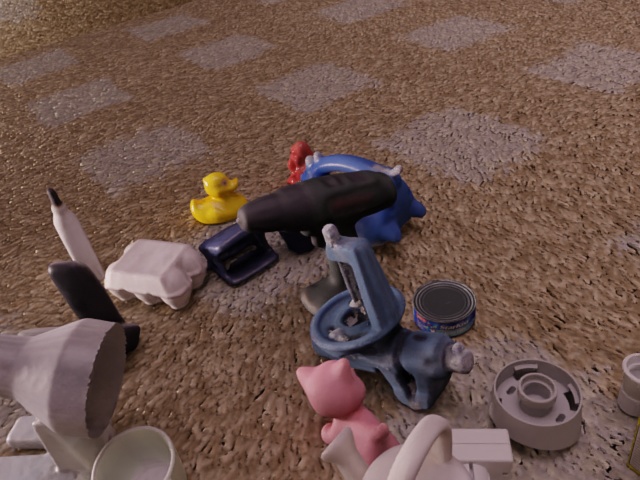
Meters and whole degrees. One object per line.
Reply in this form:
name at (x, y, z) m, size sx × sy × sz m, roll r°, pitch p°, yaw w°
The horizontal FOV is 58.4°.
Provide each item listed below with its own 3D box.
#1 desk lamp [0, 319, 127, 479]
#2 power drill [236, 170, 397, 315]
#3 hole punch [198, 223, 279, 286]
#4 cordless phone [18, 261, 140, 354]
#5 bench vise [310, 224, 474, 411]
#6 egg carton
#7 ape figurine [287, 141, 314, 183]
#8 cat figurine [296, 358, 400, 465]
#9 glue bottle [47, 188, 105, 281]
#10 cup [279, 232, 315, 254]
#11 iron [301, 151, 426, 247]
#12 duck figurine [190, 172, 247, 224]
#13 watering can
desk lamp at (-0.296, 0.179, 0.619) m, size 0.203 × 0.214 × 0.118 m, roll -5°, pitch 37°, yaw 6°
power drill at (0.007, 0.003, 0.795) m, size 0.230 × 0.209 × 0.075 m, roll -26°, pitch 40°, yaw -22°
hole punch at (-0.137, 0.004, 0.923) m, size 0.109 × 0.091 × 0.100 m, roll -33°, pitch 42°, yaw -29°
cordless phone at (-0.336, 0.097, 0.762) m, size 0.147 × 0.185 × 0.094 m, roll -6°, pitch 36°, yaw 5°
bench vise at (0.077, 0.080, 0.666) m, size 0.207 × 0.220 × 0.121 m, roll 4°, pitch 39°, yaw 18°
egg carton at (-0.257, 0.053, 0.903) m, size 0.150 × 0.069 × 0.107 m, roll 5°, pitch 39°, yaw 19°
ape figurine at (-0.033, -0.149, 1.106) m, size 0.076 × 0.092 × 0.077 m, roll -8°, pitch 36°, yaw 2°
cat figurine at (0.032, 0.183, 0.623) m, size 0.067 × 0.118 × 0.127 m, roll -29°, pitch 41°, yaw -25°
glue bottle at (-0.404, -0.010, 0.931) m, size 0.037 × 0.173 × 0.077 m, roll -29°, pitch 41°, yaw -25°
cup at (-0.026, -0.034, 0.947) m, size 0.118 × 0.095 × 0.091 m, roll -35°, pitch 43°, yaw -30°
iron at (0.044, -0.088, 0.965) m, size 0.257 × 0.142 × 0.119 m, roll 19°, pitch 45°, yaw 33°
duck figurine at (-0.191, -0.083, 1.057) m, size 0.104 × 0.086 × 0.077 m, roll -14°, pitch 37°, yaw -6°
watering can at (0.077, 0.225, 0.492) m, size 0.172 × 0.194 × 0.101 m, roll 5°, pitch 39°, yaw 18°
